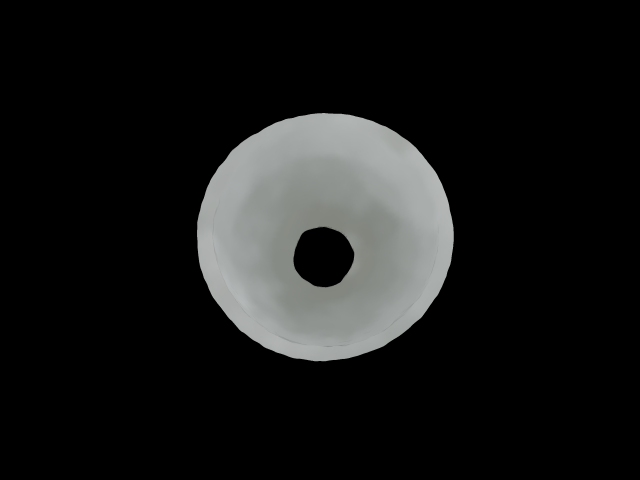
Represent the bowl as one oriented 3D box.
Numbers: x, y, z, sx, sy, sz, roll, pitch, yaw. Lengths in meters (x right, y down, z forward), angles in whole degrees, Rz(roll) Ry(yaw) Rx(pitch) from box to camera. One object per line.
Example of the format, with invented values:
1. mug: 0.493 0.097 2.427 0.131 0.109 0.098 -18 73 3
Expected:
1. bowl: 0.004 0.001 0.400 0.167 0.075 0.167 0 74 0
